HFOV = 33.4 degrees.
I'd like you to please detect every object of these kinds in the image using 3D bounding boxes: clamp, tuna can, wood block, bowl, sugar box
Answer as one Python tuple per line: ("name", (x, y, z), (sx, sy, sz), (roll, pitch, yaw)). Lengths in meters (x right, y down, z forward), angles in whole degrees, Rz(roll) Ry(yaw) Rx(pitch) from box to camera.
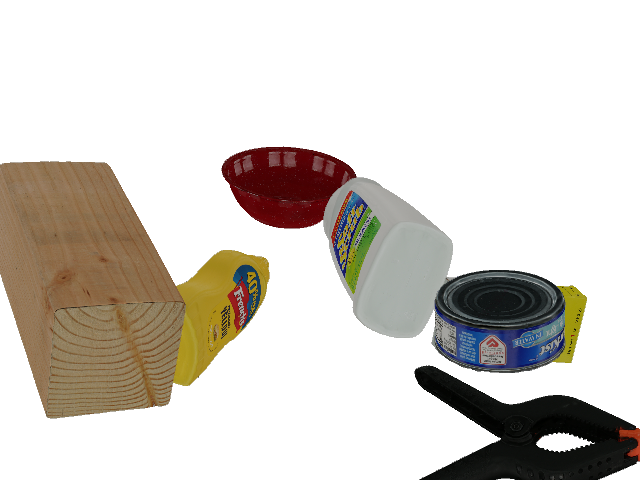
("clamp", (0.161, 0.177, 0.902), (0.210, 0.036, 0.164), (3, 41, 23))
("tuna can", (0.117, 0.051, 0.700), (0.086, 0.034, 0.086), (-4, 23, 1))
("wood block", (-0.177, 0.027, 0.791), (0.090, 0.091, 0.206), (-2, 31, -27))
("bowl", (-0.039, -0.058, 1.276), (0.162, 0.055, 0.162), (5, 26, -3))
("sugar box", (0.232, 0.099, 1.314), (0.176, 0.093, 0.048), (3, 18, -16))

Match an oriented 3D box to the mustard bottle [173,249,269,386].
("mustard bottle", (-0.104, 0.064, 1.105), (0.058, 0.096, 0.191), (12, 29, 21))

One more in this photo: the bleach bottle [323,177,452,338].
("bleach bottle", (0.045, 0.002, 0.989), (0.068, 0.102, 0.251), (19, 9, -16))
